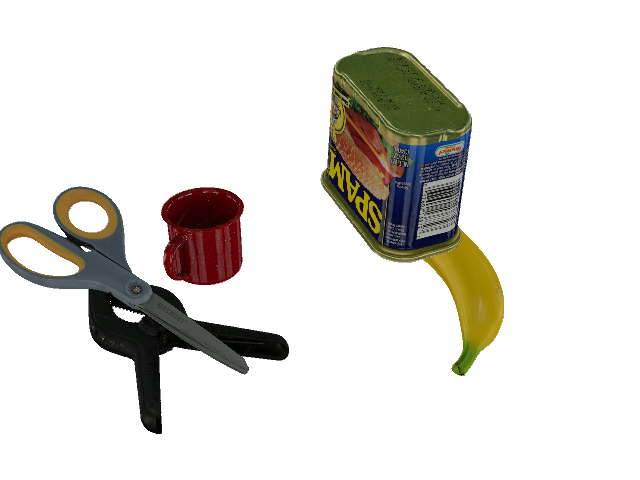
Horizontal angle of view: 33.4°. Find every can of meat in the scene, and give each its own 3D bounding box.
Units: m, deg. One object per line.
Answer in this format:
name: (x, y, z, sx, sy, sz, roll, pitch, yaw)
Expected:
can of meat: (0.043, -0.052, 0.616, 0.057, 0.084, 0.102, -14, 42, -21)

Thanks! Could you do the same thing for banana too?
banana: (0.088, 0.014, 0.825, 0.069, 0.037, 0.198, -18, 48, -16)

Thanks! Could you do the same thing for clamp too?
clamp: (-0.144, 0.088, 1.014, 0.164, 0.036, 0.210, -21, 41, -34)

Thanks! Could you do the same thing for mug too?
mug: (-0.138, 0.003, 1.212, 0.093, 0.081, 0.117, 16, 38, 24)

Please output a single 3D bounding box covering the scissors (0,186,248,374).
scissors: (-0.126, 0.020, 0.744, 0.202, 0.096, 0.016, 20, -37, 8)
